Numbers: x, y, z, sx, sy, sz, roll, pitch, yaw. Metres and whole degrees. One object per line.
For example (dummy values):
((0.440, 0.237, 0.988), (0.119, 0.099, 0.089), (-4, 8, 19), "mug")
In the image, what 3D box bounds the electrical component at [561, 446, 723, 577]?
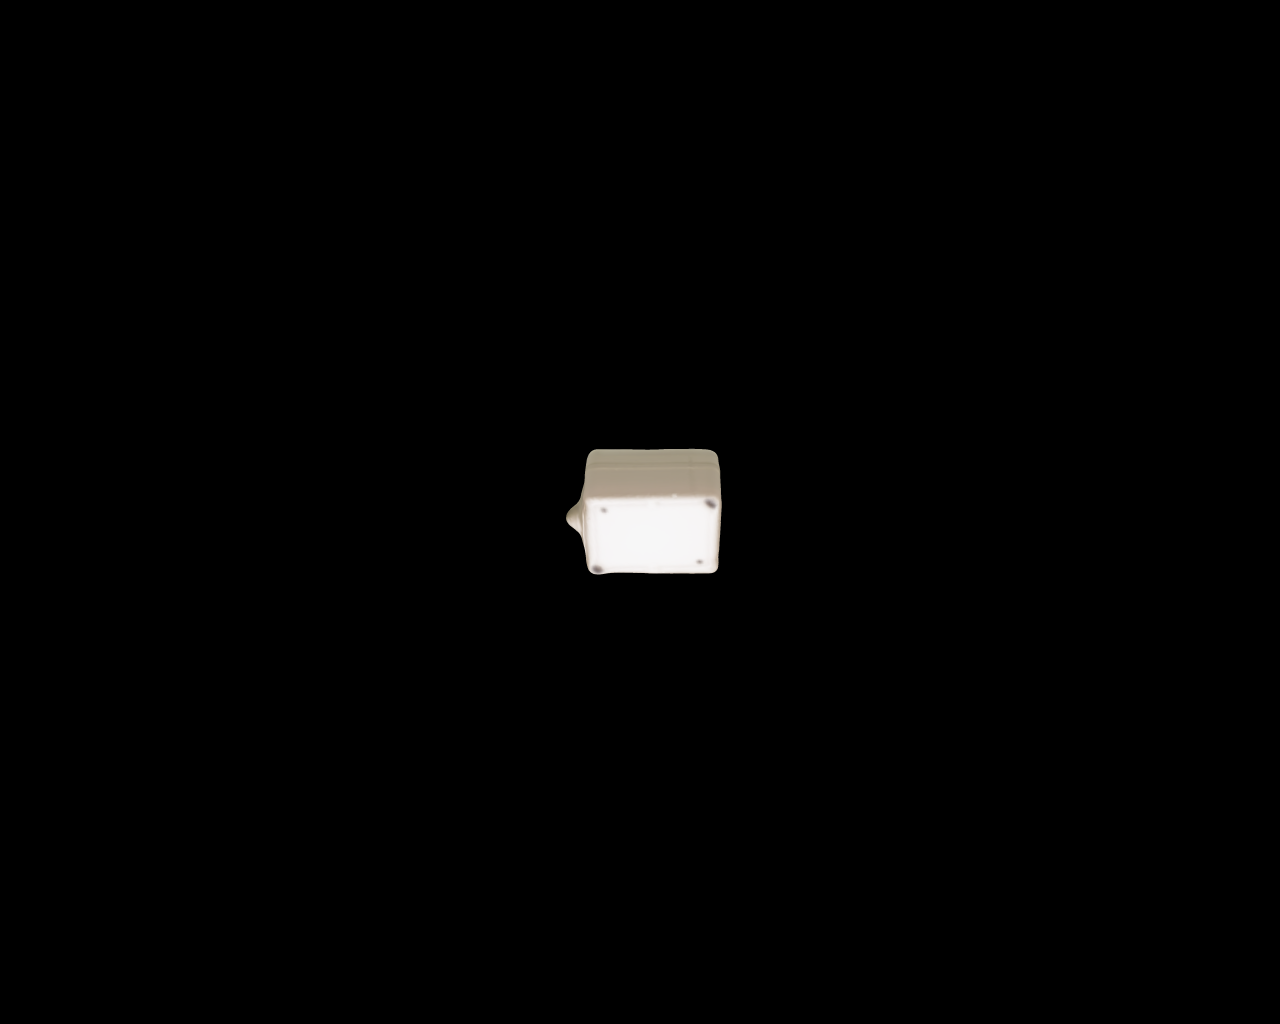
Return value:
((0.001, -0.003, 0.650), (0.096, 0.061, 0.061), (0, 37, 0), "electrical component")
